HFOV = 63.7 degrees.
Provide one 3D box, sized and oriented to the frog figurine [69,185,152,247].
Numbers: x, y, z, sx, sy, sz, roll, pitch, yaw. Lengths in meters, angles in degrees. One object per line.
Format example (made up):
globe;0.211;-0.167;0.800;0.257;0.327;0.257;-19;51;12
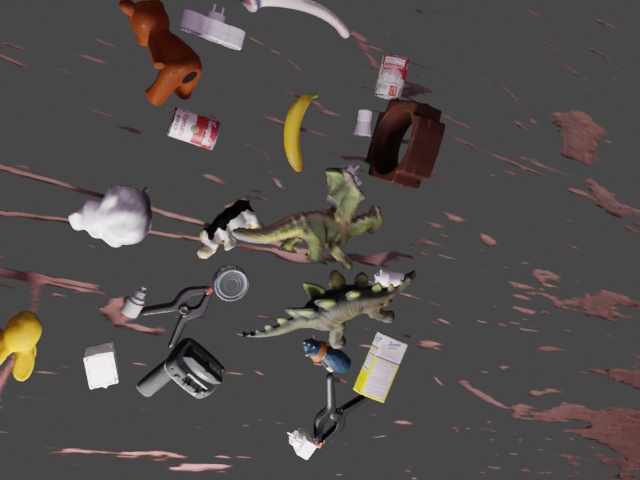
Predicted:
frog figurine;-0.448;-0.052;1.104;0.160;0.125;0.135;-2;124;-32

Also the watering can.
watering can;-0.080;-0.571;1.128;0.225;0.105;0.343;-32;110;-10

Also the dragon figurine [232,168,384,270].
dragon figurine;0.004;-0.063;1.257;0.408;0.123;0.242;18;94;-37
